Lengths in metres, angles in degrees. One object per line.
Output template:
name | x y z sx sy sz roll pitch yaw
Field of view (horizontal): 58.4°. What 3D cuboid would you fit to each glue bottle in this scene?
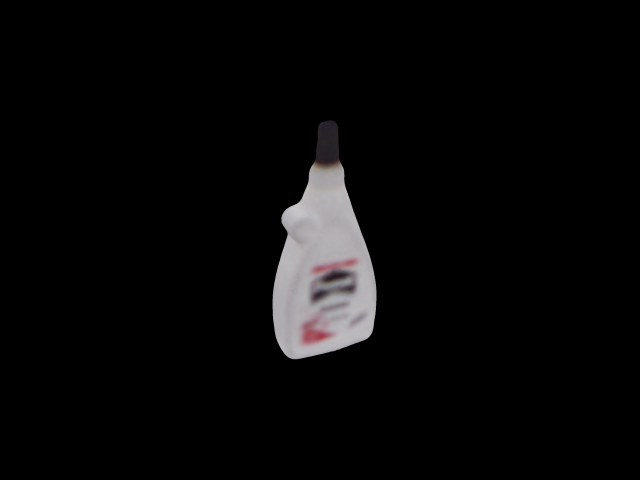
glue bottle | 0.004 0.001 0.400 0.078 0.173 0.037 -14 32 -23
